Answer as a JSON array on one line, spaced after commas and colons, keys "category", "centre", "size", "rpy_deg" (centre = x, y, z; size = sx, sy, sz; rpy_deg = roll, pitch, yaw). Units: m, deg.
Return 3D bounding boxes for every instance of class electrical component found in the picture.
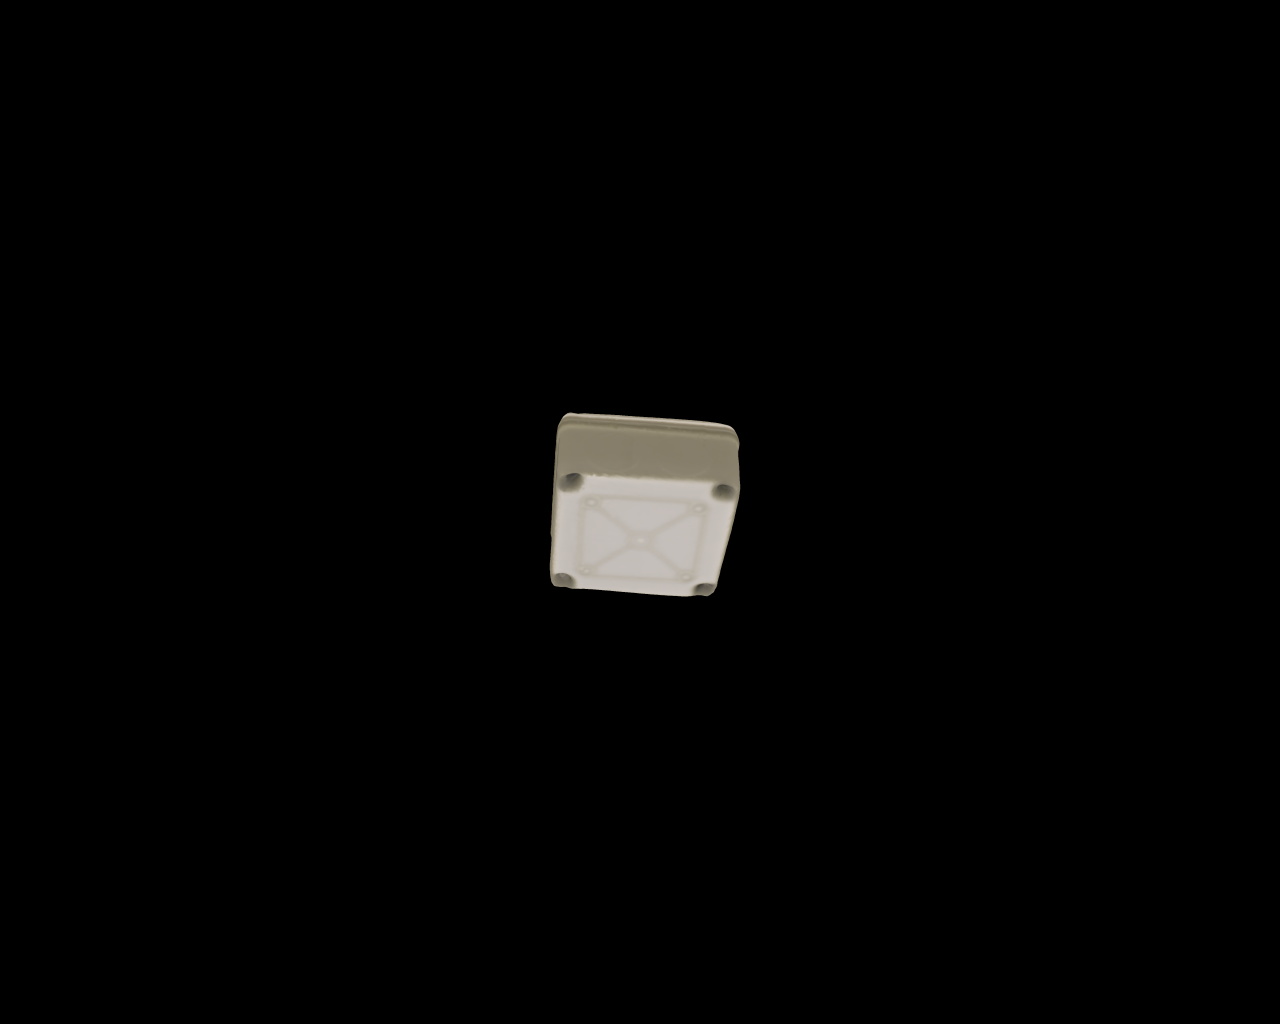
[{"category": "electrical component", "centre": [0.001, -0.003, 0.650], "size": [0.109, 0.056, 0.108], "rpy_deg": [4, -43, -4]}]
